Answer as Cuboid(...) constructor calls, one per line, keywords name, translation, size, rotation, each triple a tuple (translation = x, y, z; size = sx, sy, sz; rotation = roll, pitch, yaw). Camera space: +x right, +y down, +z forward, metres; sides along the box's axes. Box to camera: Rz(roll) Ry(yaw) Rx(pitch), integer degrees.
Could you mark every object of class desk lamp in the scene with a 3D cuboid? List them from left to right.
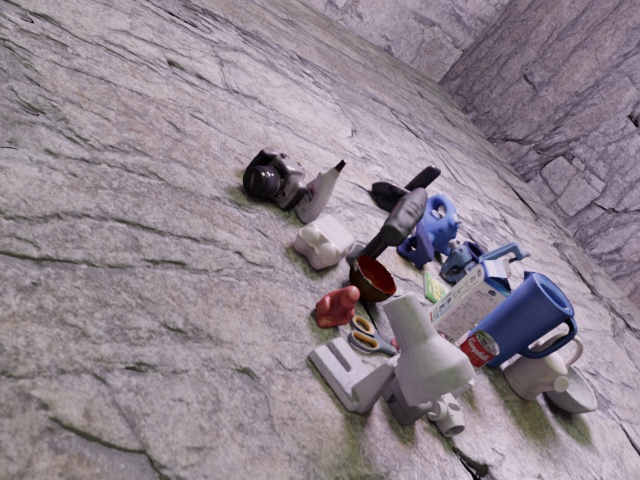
Cuboid(name="desk lamp", translation=(0.121, 0.200, 0.951), size=(0.203, 0.213, 0.118), rotation=(50, 28, 17))

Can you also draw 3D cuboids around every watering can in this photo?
Cuboid(name="watering can", translation=(0.552, 0.301, 1.382), size=(0.101, 0.193, 0.172), rotation=(23, 32, -31))

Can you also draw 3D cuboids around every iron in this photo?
Cuboid(name="iron", translation=(0.351, -0.074, 1.726), size=(0.119, 0.141, 0.258), rotation=(28, 30, -24))

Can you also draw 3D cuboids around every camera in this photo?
Cuboid(name="camera", translation=(-0.110, -0.148, 1.283), size=(0.137, 0.100, 0.143), rotation=(-4, 52, -55))

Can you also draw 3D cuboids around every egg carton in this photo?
Cuboid(name="egg carton", translation=(0.011, 0.004, 1.251), size=(0.107, 0.069, 0.151), rotation=(44, 27, 5))

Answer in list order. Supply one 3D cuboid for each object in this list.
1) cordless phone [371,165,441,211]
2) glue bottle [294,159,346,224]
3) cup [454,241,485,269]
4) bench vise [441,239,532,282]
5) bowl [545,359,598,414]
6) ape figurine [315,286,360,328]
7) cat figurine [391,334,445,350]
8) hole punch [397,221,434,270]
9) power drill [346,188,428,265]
Cuboid(name="cordless phone", translation=(0.257, -0.169, 1.694), size=(0.148, 0.185, 0.094), rotation=(20, 34, -36))
Cuboid(name="glue bottle", translation=(0.004, -0.120, 1.310), size=(0.037, 0.173, 0.078), rotation=(12, 39, -44))
Cuboid(name="cup", translation=(0.434, 0.062, 1.687), size=(0.091, 0.095, 0.118), rotation=(50, 28, 16))
Cuboid(name="bench vise", translation=(0.452, 0.065, 1.568), size=(0.208, 0.219, 0.121), rotation=(36, 28, -10))
Cuboid(name="bowl", translation=(0.634, 0.389, 1.491), size=(0.168, 0.074, 0.167), rotation=(31, 29, -19))
Cuboid(name="ape figurine", translation=(0.039, 0.122, 1.091), size=(0.078, 0.092, 0.076), rotation=(34, 28, -14))
Cuboid(name="cat figurine", translation=(0.211, 0.219, 1.144), size=(0.067, 0.117, 0.127), rotation=(25, 31, -28))
Cuboid(name="hole punch", translation=(0.274, 0.009, 1.561), size=(0.101, 0.091, 0.108), rotation=(36, 28, -10))
Cuboid(name="power drill", translation=(0.159, -0.019, 1.324), size=(0.075, 0.208, 0.230), rotation=(41, 27, -1))
